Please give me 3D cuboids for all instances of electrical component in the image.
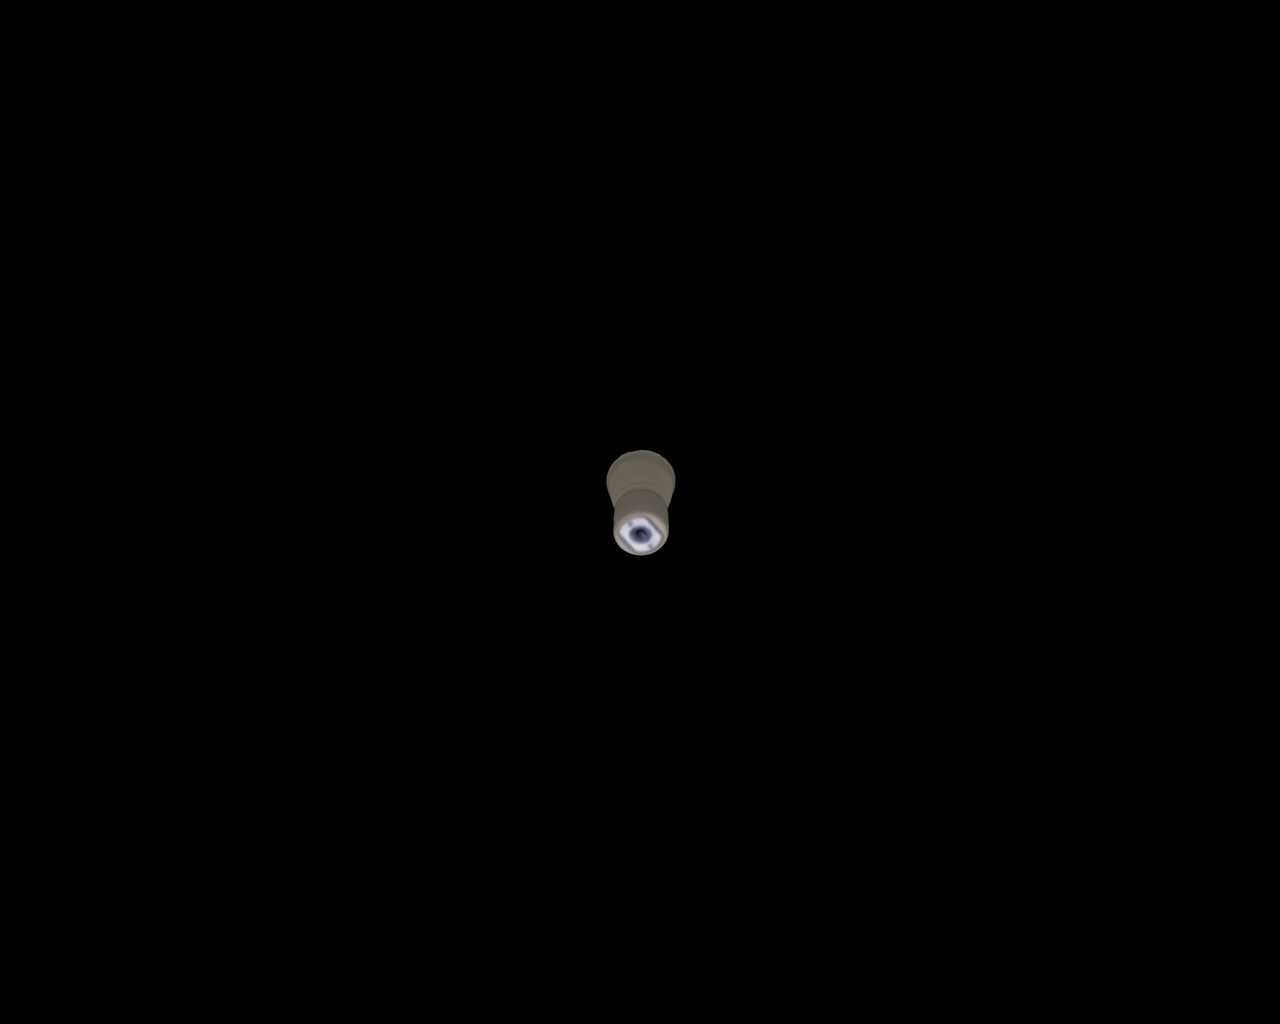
[{"bbox_3d":[0.001,-0.003,0.650,0.044,0.044,0.065,0,34,0],"label":"electrical component"}]
